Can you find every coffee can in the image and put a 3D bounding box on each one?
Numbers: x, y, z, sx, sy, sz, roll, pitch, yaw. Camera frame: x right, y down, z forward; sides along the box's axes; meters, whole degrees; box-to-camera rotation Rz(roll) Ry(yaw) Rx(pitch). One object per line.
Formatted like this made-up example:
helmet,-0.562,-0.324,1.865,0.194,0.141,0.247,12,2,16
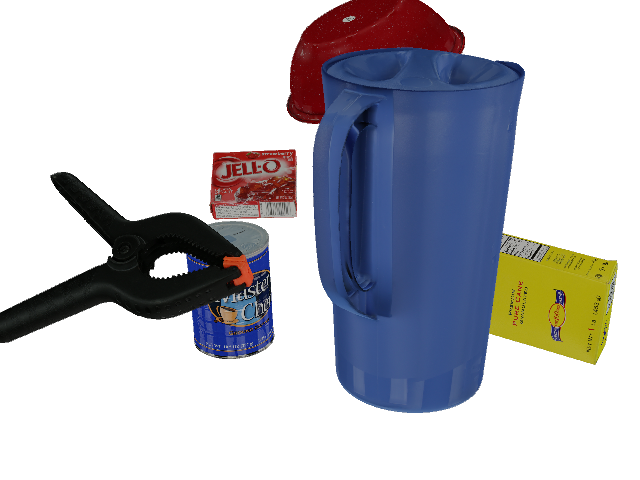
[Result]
coffee can,-0.111,0.060,1.320,0.103,0.140,0.103,-2,26,1

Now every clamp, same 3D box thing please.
clamp,-0.155,0.009,0.860,0.210,0.164,0.036,-2,-35,12

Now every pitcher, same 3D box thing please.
pitcher,0.059,-0.005,0.735,0.149,0.243,0.145,-3,21,-9

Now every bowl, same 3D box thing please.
bowl,0.036,-0.162,0.891,0.162,0.055,0.162,-20,28,11

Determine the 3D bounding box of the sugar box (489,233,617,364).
sugar box,0.178,0.045,0.983,0.176,0.093,0.048,13,33,22

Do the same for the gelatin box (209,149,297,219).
gelatin box,-0.069,-0.059,1.110,0.089,0.073,0.030,-1,-40,1
